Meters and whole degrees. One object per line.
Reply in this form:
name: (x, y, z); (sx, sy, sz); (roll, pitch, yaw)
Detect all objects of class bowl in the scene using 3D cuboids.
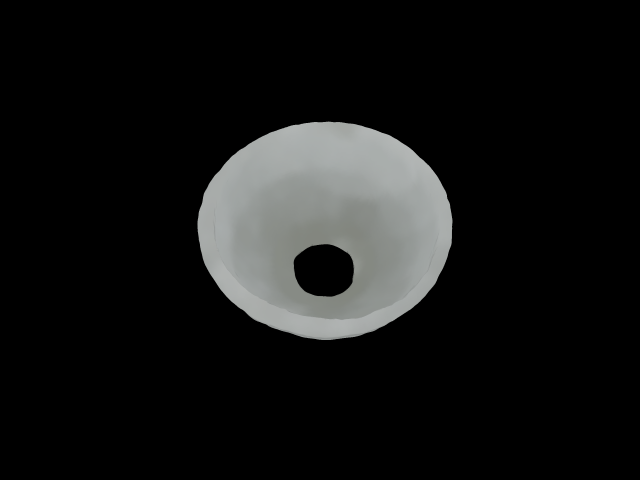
bowl: (0.004, 0.001, 0.400); (0.167, 0.075, 0.167); (0, 57, 0)
